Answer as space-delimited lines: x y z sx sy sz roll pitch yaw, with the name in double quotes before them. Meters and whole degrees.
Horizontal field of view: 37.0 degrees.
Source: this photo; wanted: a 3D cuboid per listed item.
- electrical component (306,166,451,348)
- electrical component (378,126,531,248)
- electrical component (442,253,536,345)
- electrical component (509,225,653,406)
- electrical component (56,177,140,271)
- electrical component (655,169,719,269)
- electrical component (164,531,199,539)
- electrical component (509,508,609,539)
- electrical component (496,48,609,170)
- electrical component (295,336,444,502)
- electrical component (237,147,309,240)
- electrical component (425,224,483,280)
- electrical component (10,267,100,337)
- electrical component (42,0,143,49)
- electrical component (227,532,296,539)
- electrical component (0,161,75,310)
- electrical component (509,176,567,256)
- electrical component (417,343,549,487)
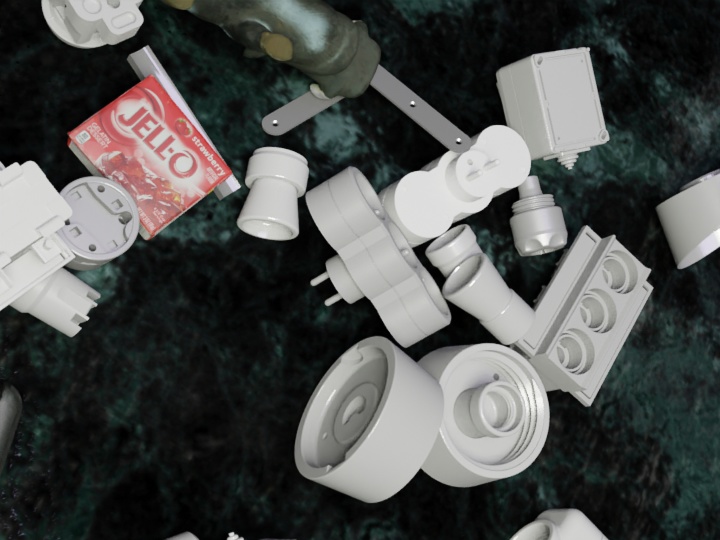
"electrical component" 0.000 0.000 0.783 0.074 0.052 0.138 -30 107 14
"electrical component" 0.081 -0.069 0.829 0.138 0.074 0.052 -32 93 -29
"electrical component" 0.099 0.024 0.801 0.065 0.044 0.044 43 63 -17
"electrical component" 0.172 0.037 0.856 0.079 0.063 0.121 41 64 -12
"electrical component" -0.178 -0.028 0.706 0.055 0.047 0.055 6 75 -25
"electrical component" 0.307 -0.050 0.927 0.099 0.099 0.064 -21 82 -29
"electrical component" -0.119 0.241 0.668 0.074 0.052 0.138 -15 85 -29
"electrical component" 0.142 0.226 0.801 0.059 0.054 0.095 46 63 -10
"electrical component" 0.158 -0.129 0.893 0.062 0.061 0.096 -14 92 -29
"electrical component" 0.012 0.107 0.737 0.060 0.108 0.108 34 65 -23
"electrical component" -0.062 -0.054 0.771 0.045 0.045 0.055 16 71 -22
"electrical component" 0.079 -0.006 0.834 0.040 0.040 0.046 -42 104 -28
"electrical component" -0.196 0.017 0.691 0.046 0.040 0.040 36 65 -21
"electrical component" -0.185 -0.186 0.734 0.058 0.057 0.078 -33 94 -29
"electrical component" -0.061 0.214 0.698 0.061 0.062 0.096 -15 85 -29
"electrical component" -0.230 -0.010 0.618 0.078 0.063 0.121 53 52 -7
"electrical component" 0.142 -0.045 0.871 0.043 0.043 0.062 -7 80 -28
"electrical component" 0.090 0.106 0.800 0.108 0.060 0.108 6 75 -25
